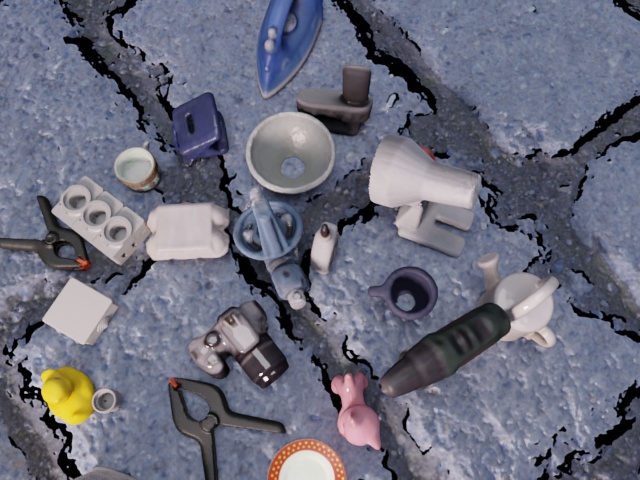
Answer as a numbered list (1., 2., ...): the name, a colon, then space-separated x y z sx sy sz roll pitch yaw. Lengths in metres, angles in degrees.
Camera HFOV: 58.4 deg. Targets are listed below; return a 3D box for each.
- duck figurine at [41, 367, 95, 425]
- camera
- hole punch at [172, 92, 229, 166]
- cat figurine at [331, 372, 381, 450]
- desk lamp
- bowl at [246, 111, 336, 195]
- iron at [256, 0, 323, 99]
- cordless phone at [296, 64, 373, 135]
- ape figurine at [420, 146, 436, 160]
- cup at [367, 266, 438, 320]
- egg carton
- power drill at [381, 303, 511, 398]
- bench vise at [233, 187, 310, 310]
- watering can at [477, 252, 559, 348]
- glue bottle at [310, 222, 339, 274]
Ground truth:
1. duck figurine: -0.426 0.257 0.951 0.077 0.086 0.104 -34 76 -10
2. camera: -0.129 0.190 0.965 0.143 0.101 0.136 -39 77 -11
3. hole punch: -0.233 -0.213 1.093 0.101 0.091 0.108 -13 73 -4
4. cat figurine: 0.059 0.277 0.929 0.067 0.118 0.128 -11 73 -3
5. desk lamp: 0.183 -0.079 0.989 0.203 0.213 0.118 22 74 7
6. bowl: -0.054 -0.153 1.083 0.167 0.075 0.167 0 73 0
7. iron: -0.073 -0.423 1.131 0.118 0.141 0.258 15 74 5
8. cordless phone: 0.028 -0.280 1.065 0.147 0.185 0.094 3 73 1
9. ape figurine: 0.185 -0.148 1.073 0.076 0.092 0.078 -9 73 -3
10. cup: 0.139 0.100 0.996 0.117 0.095 0.092 2 73 1
11. egg carton: -0.239 -0.015 1.043 0.150 0.069 0.107 -4 73 -1
12. power drill: 0.187 0.185 0.911 0.230 0.208 0.075 -31 75 -9
13. bench vise: -0.065 0.003 0.959 0.121 0.220 0.207 -40 77 -11
14. watering can: 0.324 0.100 0.944 0.172 0.194 0.101 31 75 9
15. glue bottle: 0.009 0.004 0.984 0.037 0.173 0.078 18 74 6
